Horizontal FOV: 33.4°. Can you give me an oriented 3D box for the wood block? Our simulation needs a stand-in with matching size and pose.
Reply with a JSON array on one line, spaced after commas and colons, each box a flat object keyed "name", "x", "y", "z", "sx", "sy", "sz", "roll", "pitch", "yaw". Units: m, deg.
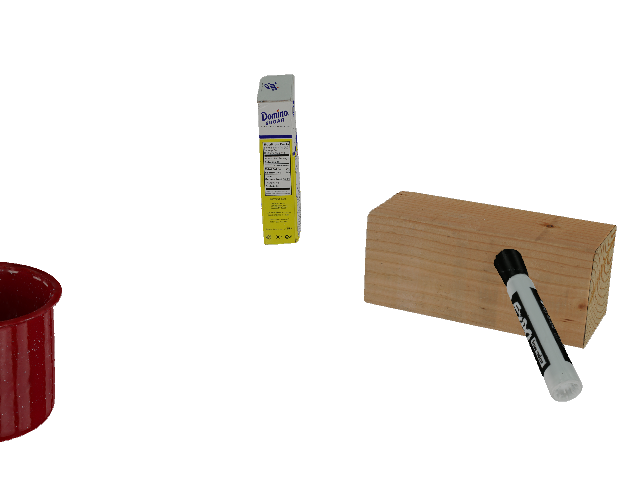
[{"name": "wood block", "x": 0.152, "y": 0.021, "z": 0.972, "sx": 0.206, "sy": 0.090, "sz": 0.090, "roll": 11, "pitch": 21, "yaw": 24}]

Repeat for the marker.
[{"name": "marker", "x": 0.131, "y": 0.047, "z": 0.653, "sx": 0.020, "sy": 0.020, "sz": 0.121, "roll": 0, "pitch": 40, "yaw": -12}]

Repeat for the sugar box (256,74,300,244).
[{"name": "sugar box", "x": -0.048, "y": -0.093, "z": 1.226, "sx": 0.048, "sy": 0.176, "sz": 0.093, "roll": -3, "pitch": 26, "yaw": 2}]

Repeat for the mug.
[{"name": "mug", "x": -0.206, "y": 0.071, "z": 0.627, "sx": 0.093, "sy": 0.081, "sz": 0.117, "roll": 13, "pitch": 23, "yaw": 21}]
